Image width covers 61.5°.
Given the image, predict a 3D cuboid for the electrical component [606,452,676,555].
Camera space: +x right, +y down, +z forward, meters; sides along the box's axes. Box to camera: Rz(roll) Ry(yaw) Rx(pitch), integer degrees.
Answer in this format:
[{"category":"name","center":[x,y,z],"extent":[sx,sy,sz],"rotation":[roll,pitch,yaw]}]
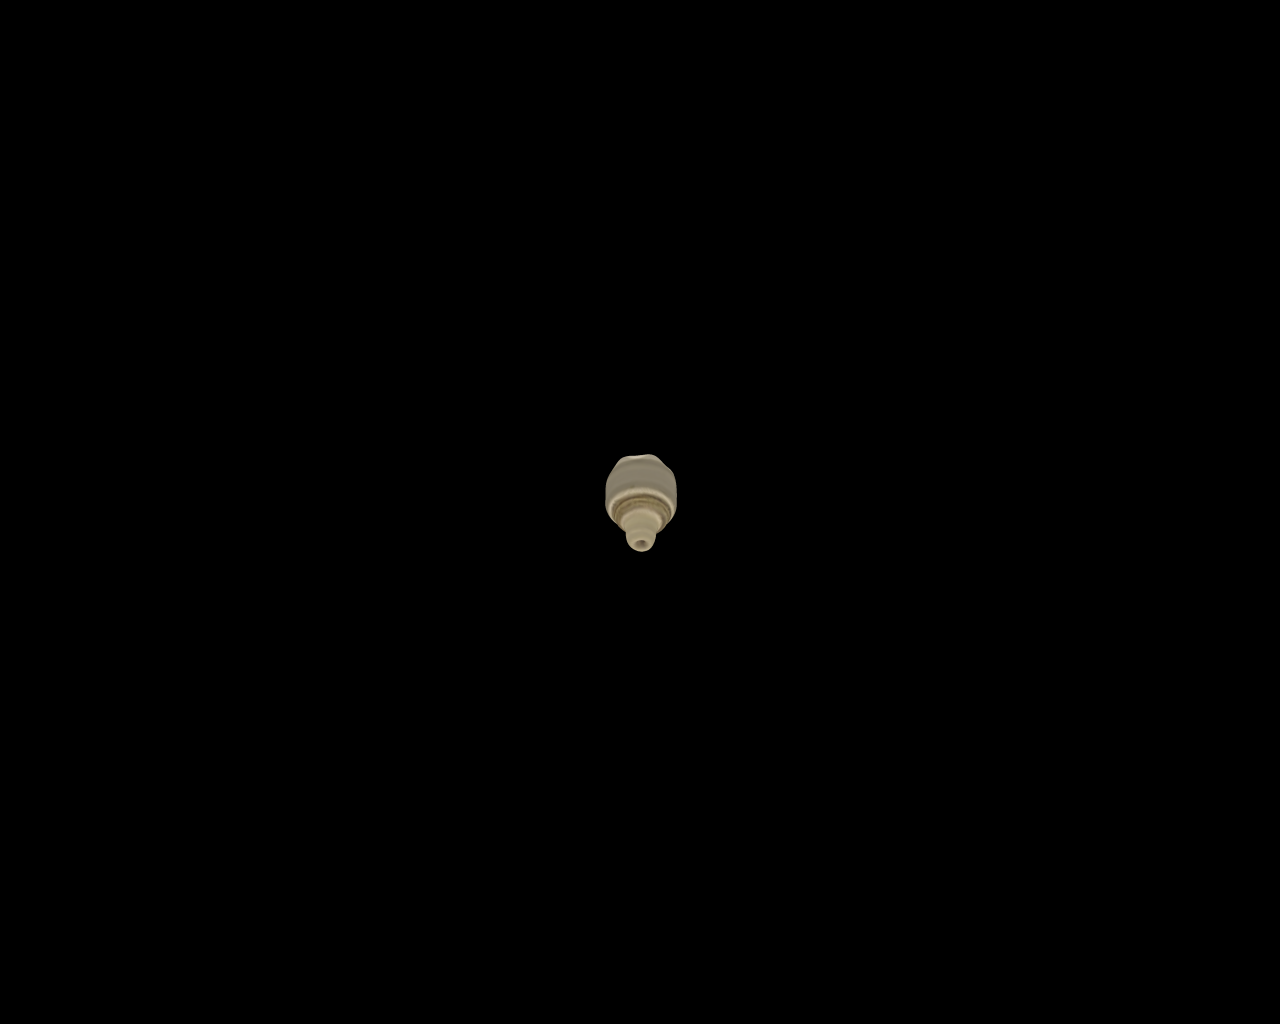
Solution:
[{"category":"electrical component","center":[0.001,-0.003,0.650],"extent":[0.043,0.062,0.043],"rotation":[0,-43,0]}]
